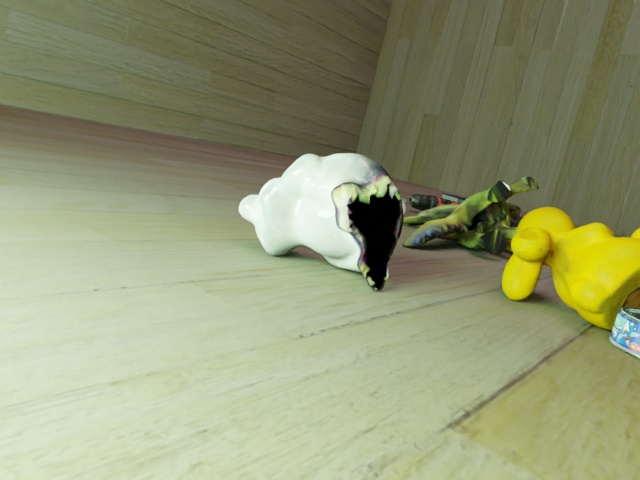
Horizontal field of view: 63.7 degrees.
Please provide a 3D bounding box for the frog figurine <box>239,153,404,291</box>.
[{"bbox_3d":[0.002,-0.027,0.539,0.160,0.124,0.135,10,-28,45],"label":"frog figurine"}]

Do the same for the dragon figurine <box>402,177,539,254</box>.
[{"bbox_3d":[0.254,-0.034,0.973,0.412,0.122,0.242,-10,1,-28],"label":"dragon figurine"}]
